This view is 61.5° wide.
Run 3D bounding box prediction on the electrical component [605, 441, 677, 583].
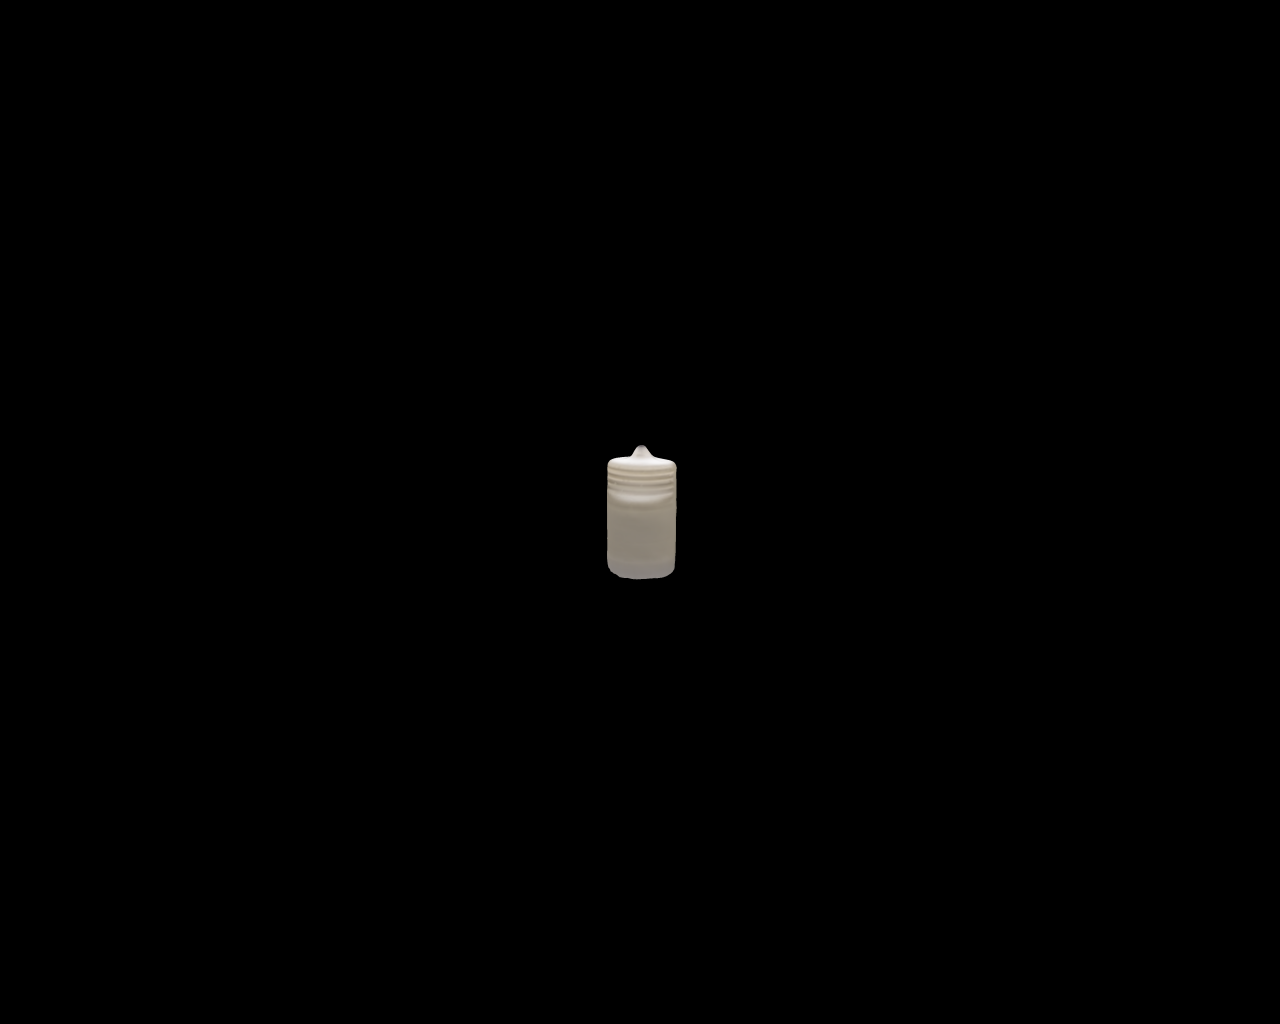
[{"bbox_3d":[0.001,-0.003,0.650,0.043,0.080,0.043,0,16,0],"label":"electrical component"}]
